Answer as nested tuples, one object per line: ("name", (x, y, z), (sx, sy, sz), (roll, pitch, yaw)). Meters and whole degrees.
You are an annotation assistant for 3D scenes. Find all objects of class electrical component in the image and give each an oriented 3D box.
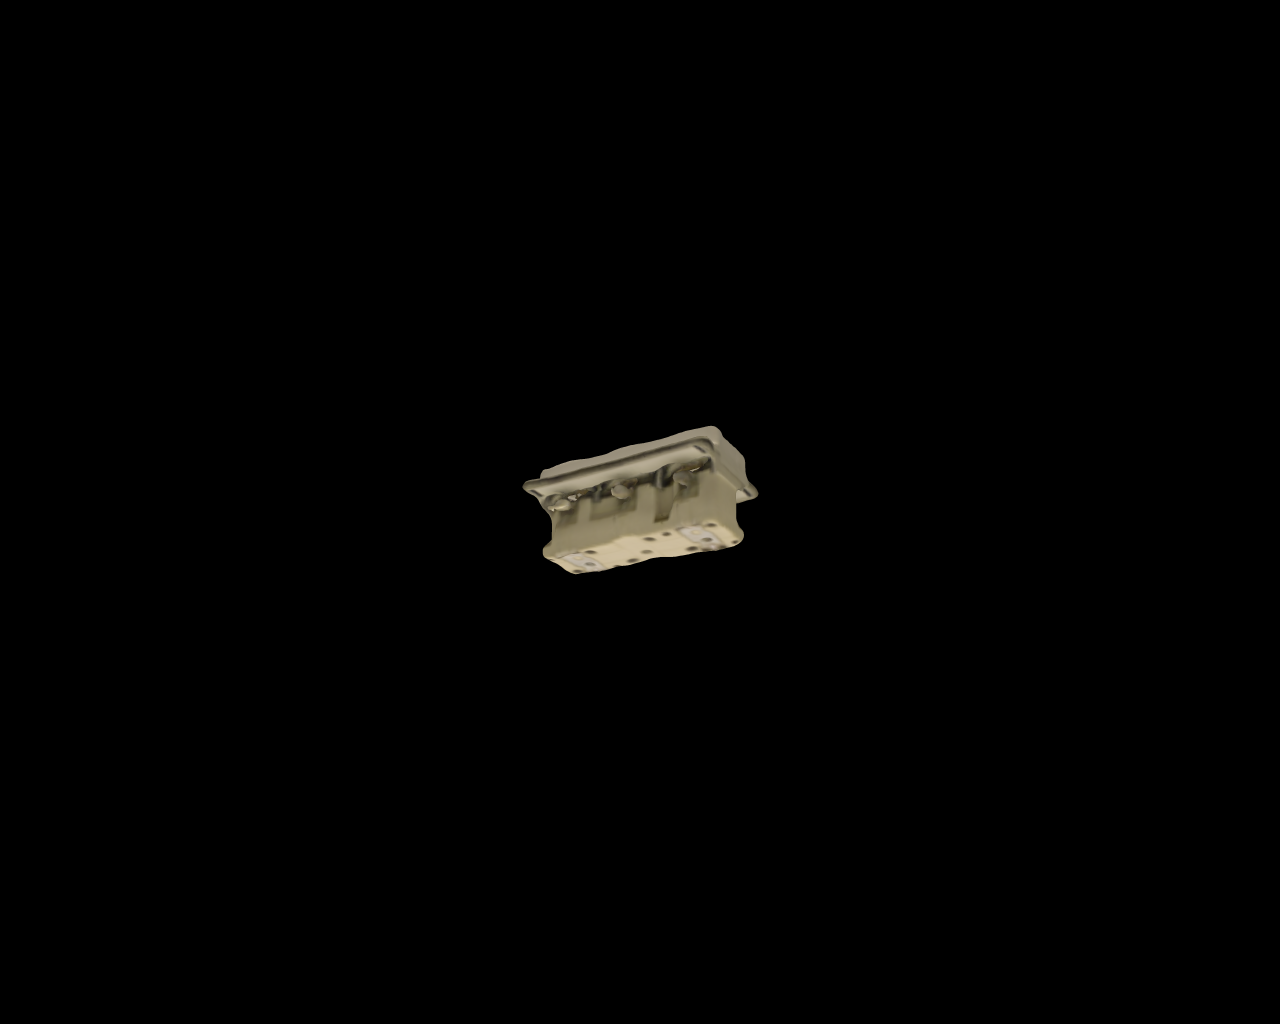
("electrical component", (0.001, -0.003, 0.650), (0.121, 0.063, 0.078), (-12, -27, 25))
